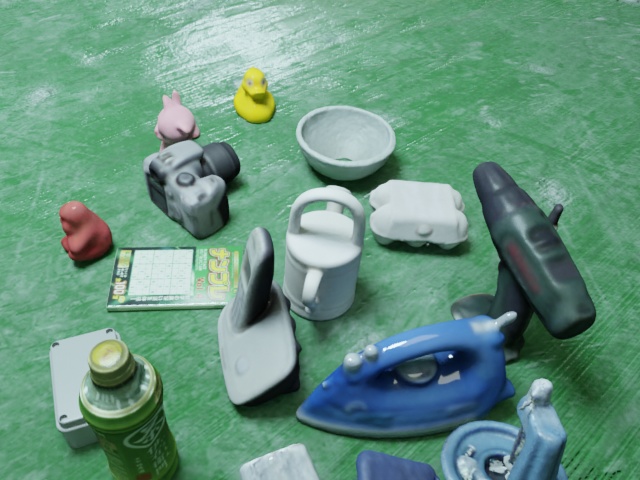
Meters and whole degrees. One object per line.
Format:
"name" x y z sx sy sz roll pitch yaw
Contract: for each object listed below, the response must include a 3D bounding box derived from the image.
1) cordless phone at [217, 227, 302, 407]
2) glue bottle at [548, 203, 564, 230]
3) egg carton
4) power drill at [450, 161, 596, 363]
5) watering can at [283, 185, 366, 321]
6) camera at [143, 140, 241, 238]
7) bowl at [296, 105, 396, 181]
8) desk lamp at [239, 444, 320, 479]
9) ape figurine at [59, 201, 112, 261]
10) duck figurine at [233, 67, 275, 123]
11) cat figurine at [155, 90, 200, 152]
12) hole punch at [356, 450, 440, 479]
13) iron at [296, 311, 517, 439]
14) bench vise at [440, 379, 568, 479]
"cordless phone" -0.070 0.088 0.654 0.094 0.185 0.147 -9 48 -15
"glue bottle" 0.290 0.017 0.772 0.037 0.173 0.078 26 49 18
"egg carton" 0.150 -0.037 0.879 0.150 0.069 0.107 4 46 -3
"power drill" 0.234 0.045 0.715 0.076 0.208 0.229 -14 50 -18
"watering can" 0.005 0.002 0.738 0.101 0.194 0.172 -4 47 -10
"camera" -0.181 -0.099 0.876 0.142 0.101 0.137 38 54 26
"bowl" 0.041 -0.153 0.971 0.167 0.075 0.167 4 46 -3
"desk lamp" -0.018 0.273 0.466 0.118 0.213 0.202 -14 50 -19
"ape figurine" -0.330 -0.018 0.787 0.076 0.092 0.077 2 47 -5
"duck figurine" -0.122 -0.280 1.065 0.077 0.086 0.104 -9 48 -14
"cat figurine" -0.238 -0.195 0.948 0.067 0.118 0.127 -2 47 -9
"hole punch" 0.079 0.269 0.566 0.101 0.091 0.108 2 47 -5
"iron" 0.101 0.144 0.652 0.259 0.141 0.118 -9 48 -15
"bench vise" 0.191 0.238 0.520 0.122 0.220 0.207 -11 49 -16
